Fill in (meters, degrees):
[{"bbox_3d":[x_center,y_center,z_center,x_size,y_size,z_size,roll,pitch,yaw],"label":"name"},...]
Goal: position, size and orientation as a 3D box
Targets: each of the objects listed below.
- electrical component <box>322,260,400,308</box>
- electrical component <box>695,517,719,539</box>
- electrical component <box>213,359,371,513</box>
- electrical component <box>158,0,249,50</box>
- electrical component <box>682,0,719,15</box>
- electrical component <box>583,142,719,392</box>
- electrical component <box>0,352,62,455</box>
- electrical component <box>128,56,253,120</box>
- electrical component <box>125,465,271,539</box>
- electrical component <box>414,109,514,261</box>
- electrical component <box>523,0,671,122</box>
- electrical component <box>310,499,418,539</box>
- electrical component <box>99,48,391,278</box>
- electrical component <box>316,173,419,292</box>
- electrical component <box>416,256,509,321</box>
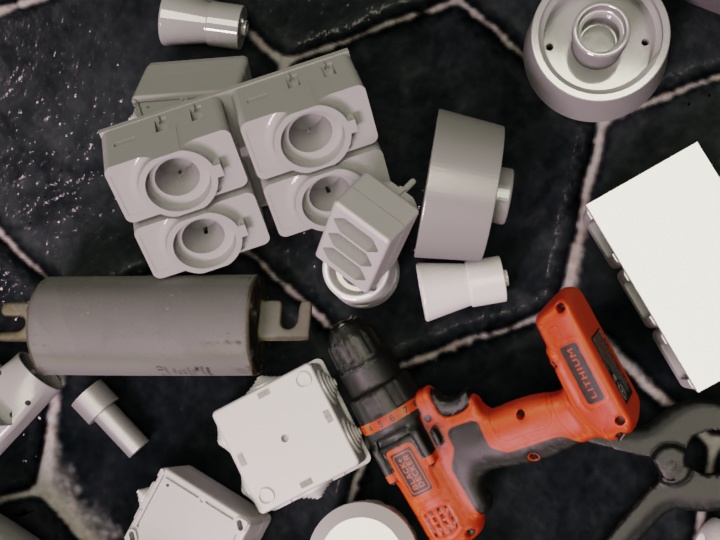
[{"bbox_3d":[0.000,0.000,0.806,0.055,0.047,0.055,-1,85,8],"label":"electrical component"},{"bbox_3d":[0.268,0.203,0.755,0.062,0.048,0.048,14,87,2],"label":"electrical component"},{"bbox_3d":[-0.052,0.124,0.802,0.100,0.048,0.099,-28,82,5],"label":"electrical component"},{"bbox_3d":[-0.121,-0.194,0.842,0.065,0.044,0.044,9,87,4],"label":"electrical component"},{"bbox_3d":[0.250,-0.217,0.765,0.100,0.100,0.048,24,102,9],"label":"electrical component"},{"bbox_3d":[0.236,0.000,0.767,0.089,0.062,0.150,-30,82,5],"label":"electrical component"},{"bbox_3d":[-0.287,0.094,0.839,0.079,0.043,0.077,43,92,9],"label":"electrical component"},{"bbox_3d":[-0.128,-0.123,0.819,0.096,0.061,0.061,-3,41,9],"label":"electrical component"},{"bbox_3d":[-0.124,0.189,0.804,0.096,0.061,0.061,28,90,16],"label":"electrical component"},{"bbox_3d":[0.077,-0.057,0.773,0.060,0.108,0.108,10,87,2],"label":"electrical component"},{"bbox_3d":[0.175,-0.168,0.789,0.108,0.060,0.108,-1,85,8],"label":"electrical component"},{"bbox_3d":[0.005,0.208,0.786,0.080,0.051,0.080,-1,85,8],"label":"electrical component"},{"bbox_3d":[-0.078,-0.072,0.776,0.186,0.105,0.060,-19,41,-1],"label":"electrical component"},{"bbox_3d":[0.015,-0.036,0.755,0.047,0.065,0.076,37,55,10],"label":"electrical component"},{"bbox_3d":[0.077,0.011,0.799,0.065,0.044,0.044,-10,84,2],"label":"electrical component"}]
